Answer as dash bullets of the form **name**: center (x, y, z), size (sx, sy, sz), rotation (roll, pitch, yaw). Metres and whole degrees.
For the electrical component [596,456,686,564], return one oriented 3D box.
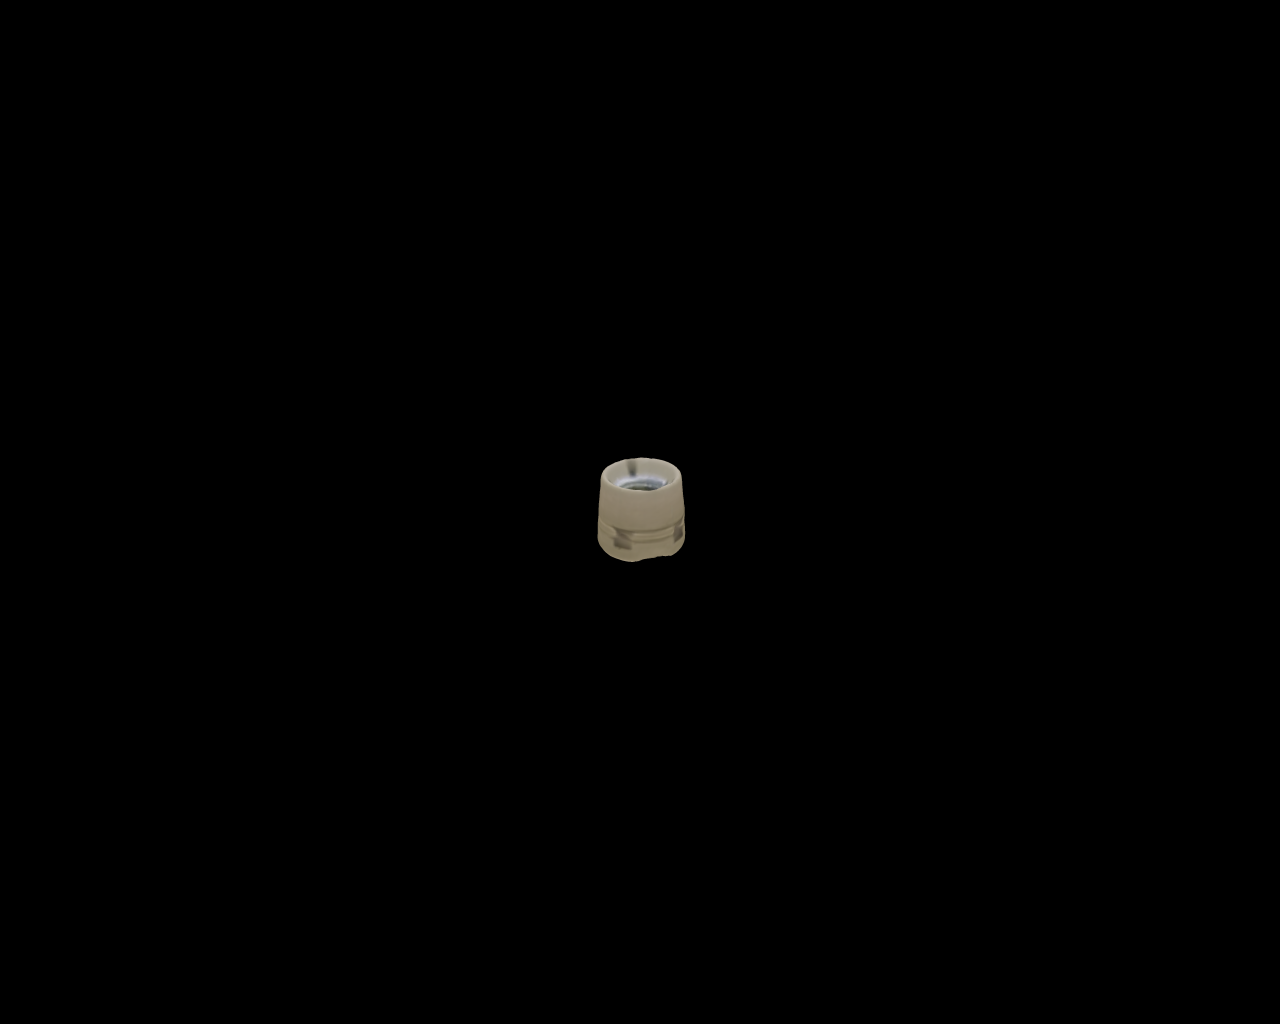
- **electrical component**: center (0.001, -0.003, 0.650), size (0.055, 0.047, 0.055), rotation (0, 27, 0)
